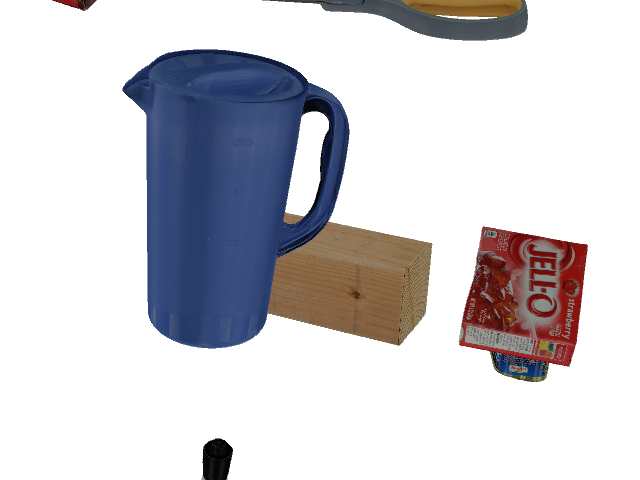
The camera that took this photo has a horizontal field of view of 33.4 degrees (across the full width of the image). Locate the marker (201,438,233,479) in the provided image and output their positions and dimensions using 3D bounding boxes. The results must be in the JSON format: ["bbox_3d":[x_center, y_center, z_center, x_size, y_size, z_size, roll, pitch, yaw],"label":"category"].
[{"bbox_3d":[-0.071,0.177,0.695,0.020,0.121,0.020,7,31,-4],"label":"marker"}]

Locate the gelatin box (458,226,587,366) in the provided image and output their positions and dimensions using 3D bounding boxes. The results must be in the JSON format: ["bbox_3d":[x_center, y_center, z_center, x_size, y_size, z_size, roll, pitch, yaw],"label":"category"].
[{"bbox_3d":[0.136,0.035,0.710,0.073,0.089,0.030,11,-40,11],"label":"gelatin box"}]

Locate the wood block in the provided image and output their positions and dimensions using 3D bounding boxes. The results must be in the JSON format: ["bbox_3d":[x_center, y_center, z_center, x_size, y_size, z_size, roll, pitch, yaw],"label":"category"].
[{"bbox_3d":[0.008,0.037,1.175,0.206,0.091,0.090,13,25,21],"label":"wood block"}]

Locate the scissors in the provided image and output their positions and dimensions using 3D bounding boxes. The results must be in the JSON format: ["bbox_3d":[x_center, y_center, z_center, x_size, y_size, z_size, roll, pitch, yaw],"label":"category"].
[{"bbox_3d":[0.025,-0.149,0.616,0.202,0.016,0.096,14,42,21],"label":"scissors"}]

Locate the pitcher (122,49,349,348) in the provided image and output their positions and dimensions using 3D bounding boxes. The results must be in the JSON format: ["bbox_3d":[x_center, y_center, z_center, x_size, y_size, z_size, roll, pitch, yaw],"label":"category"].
[{"bbox_3d":[-0.078,-0.033,0.918,0.149,0.243,0.144,25,31,31],"label":"pitcher"}]

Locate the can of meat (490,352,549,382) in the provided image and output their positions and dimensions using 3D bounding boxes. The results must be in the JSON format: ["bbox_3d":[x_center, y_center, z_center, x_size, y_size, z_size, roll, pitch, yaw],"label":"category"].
[{"bbox_3d":[0.200,0.081,1.054,0.057,0.084,0.102,7,17,1],"label":"can of meat"}]

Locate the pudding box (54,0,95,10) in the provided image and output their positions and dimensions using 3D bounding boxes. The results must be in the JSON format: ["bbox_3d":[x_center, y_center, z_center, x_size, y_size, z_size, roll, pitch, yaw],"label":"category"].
[{"bbox_3d":[-0.194,-0.223,0.805,0.090,0.039,0.113,19,38,5],"label":"pudding box"}]
